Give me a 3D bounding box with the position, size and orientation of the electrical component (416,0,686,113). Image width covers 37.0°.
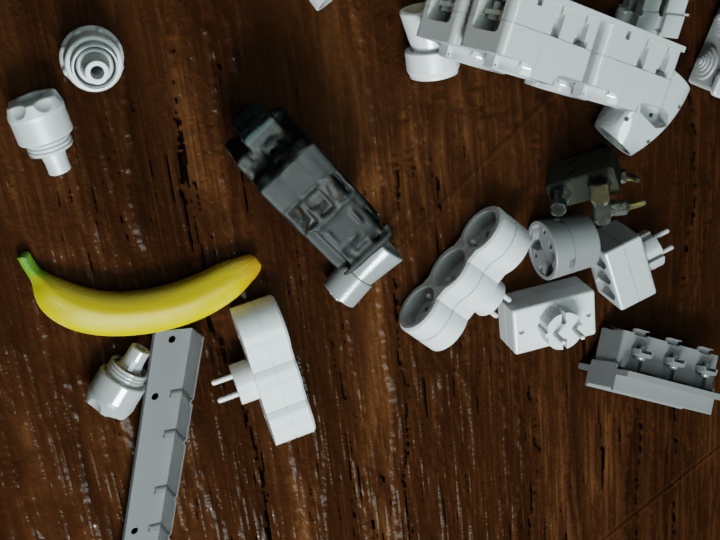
[{"bbox_3d":[0.148,-0.175,0.843,0.186,0.105,0.060,8,102,-37],"label":"electrical component"}]

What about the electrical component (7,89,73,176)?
[{"bbox_3d":[-0.238,-0.102,0.813,0.043,0.043,0.062,-20,118,-9],"label":"electrical component"}]

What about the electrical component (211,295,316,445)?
[{"bbox_3d":[-0.092,0.094,0.938,0.074,0.052,0.138,-19,117,-10],"label":"electrical component"}]

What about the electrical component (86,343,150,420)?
[{"bbox_3d":[-0.200,0.091,0.907,0.043,0.043,0.062,28,100,-26],"label":"electrical component"}]

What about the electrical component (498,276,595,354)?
[{"bbox_3d":[0.181,0.049,0.995,0.083,0.075,0.047,-13,116,-12],"label":"electrical component"}]

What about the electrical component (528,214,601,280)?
[{"bbox_3d":[0.186,-0.023,0.979,0.047,0.055,0.055,-13,115,-17],"label":"electrical component"}]

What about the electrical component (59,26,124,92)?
[{"bbox_3d":[-0.196,-0.152,0.794,0.048,0.062,0.048,-7,114,-16],"label":"electrical component"}]

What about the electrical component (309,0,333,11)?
[{"bbox_3d":[-0.009,-0.242,0.800,0.099,0.099,0.064,-44,112,3],"label":"electrical component"}]

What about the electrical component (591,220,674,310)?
[{"bbox_3d":[0.260,-0.013,1.010,0.077,0.047,0.065,-26,118,-6],"label":"electrical component"}]

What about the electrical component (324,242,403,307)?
[{"bbox_3d":[0.000,0.000,0.936,0.044,0.044,0.065,35,103,-27],"label":"electrical component"}]

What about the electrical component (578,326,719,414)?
[{"bbox_3d":[0.290,0.097,1.057,0.121,0.079,0.063,15,85,-23],"label":"electrical component"}]

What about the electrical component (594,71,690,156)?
[{"bbox_3d":[0.237,-0.154,0.945,0.079,0.043,0.077,38,97,-27],"label":"electrical component"}]

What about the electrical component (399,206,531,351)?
[{"bbox_3d":[0.105,0.017,0.969,0.074,0.052,0.138,35,97,-27],"label":"electrical component"}]

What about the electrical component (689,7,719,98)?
[{"bbox_3d":[0.355,-0.192,0.964,0.100,0.048,0.099,13,108,-22],"label":"electrical component"}]

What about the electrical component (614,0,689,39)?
[{"bbox_3d":[0.252,-0.232,0.917,0.066,0.048,0.055,2,119,-19],"label":"electrical component"}]

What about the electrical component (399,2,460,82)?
[{"bbox_3d":[0.057,-0.186,0.872,0.045,0.045,0.055,-14,116,-12],"label":"electrical component"}]
